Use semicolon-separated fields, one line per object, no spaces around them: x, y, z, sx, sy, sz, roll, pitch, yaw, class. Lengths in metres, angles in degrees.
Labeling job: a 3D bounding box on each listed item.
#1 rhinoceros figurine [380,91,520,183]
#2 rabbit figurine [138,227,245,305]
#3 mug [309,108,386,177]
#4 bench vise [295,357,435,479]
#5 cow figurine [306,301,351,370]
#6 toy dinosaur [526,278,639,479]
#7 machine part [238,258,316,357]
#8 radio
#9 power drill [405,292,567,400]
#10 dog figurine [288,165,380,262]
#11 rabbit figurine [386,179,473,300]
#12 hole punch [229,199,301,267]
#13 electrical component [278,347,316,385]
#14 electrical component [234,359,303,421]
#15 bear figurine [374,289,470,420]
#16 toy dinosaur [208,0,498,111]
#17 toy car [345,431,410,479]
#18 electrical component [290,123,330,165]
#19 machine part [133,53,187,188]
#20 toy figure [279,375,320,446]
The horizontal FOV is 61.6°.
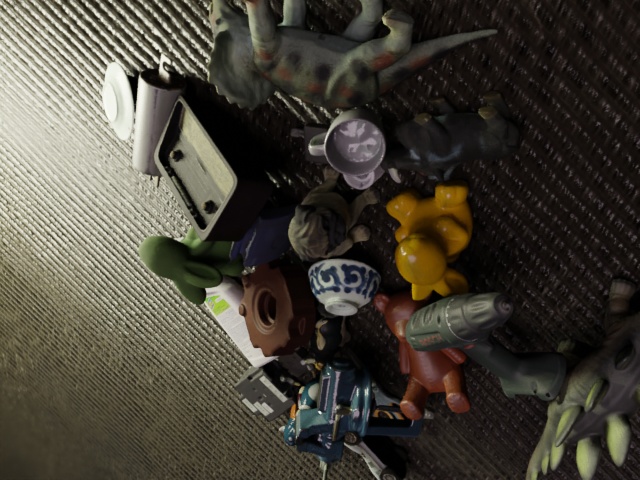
0.170;-0.134;0.731;0.190;0.073;0.112;-7;125;28;rhinoceros figurine
-0.229;0.033;0.942;0.121;0.170;0.159;-48;64;41;rabbit figurine
0.042;-0.142;0.756;0.110;0.107;0.080;-12;115;18;mug
0.079;0.318;0.949;0.241;0.129;0.223;6;94;-4;bench vise
0.014;0.187;0.978;0.068;0.098;0.167;12;123;13;cow figurine
0.377;0.218;0.746;0.105;0.198;0.470;23;124;17;toy dinosaur
-0.079;0.121;0.958;0.179;0.056;0.179;1;91;51;machine part
-0.174;-0.109;0.839;0.131;0.073;0.230;-56;52;27;radio
0.238;0.146;0.742;0.207;0.086;0.232;27;157;-18;power drill
-0.004;-0.005;0.815;0.121;0.190;0.172;21;127;15;dog figurine
0.149;0.012;0.759;0.122;0.173;0.162;-3;112;24;rabbit figurine
-0.090;-0.018;0.905;0.092;0.116;0.142;27;127;1;hole punch
-0.046;0.246;1.074;0.078;0.045;0.102;48;127;-6;electrical component
-0.112;0.317;1.143;0.115;0.058;0.134;47;128;-2;electrical component
0.163;0.175;0.877;0.120;0.132;0.195;-17;115;26;bear figurine
0.007;-0.243;0.725;0.405;0.131;0.192;19;141;8;toy dinosaur
0.104;0.412;1.077;0.201;0.073;0.056;47;125;-4;toy car
-0.002;-0.148;0.836;0.094;0.021;0.063;13;123;20;electrical component
-0.275;-0.197;0.914;0.079;0.079;0.243;26;127;11;machine part
-0.025;0.329;1.043;0.064;0.154;0.057;6;124;25;toy figure
